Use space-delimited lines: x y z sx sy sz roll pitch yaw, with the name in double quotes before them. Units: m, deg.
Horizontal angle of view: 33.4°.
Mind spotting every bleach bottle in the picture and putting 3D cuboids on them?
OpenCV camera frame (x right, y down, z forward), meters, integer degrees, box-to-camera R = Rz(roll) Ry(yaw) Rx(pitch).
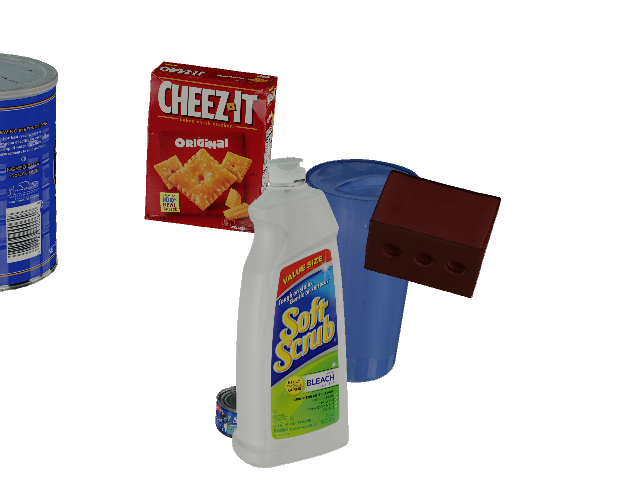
"bleach bottle" -0.030 0.057 0.898 0.102 0.251 0.068 -9 14 -26

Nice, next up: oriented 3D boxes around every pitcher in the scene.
"pitcher" 0.032 0.035 1.227 0.144 0.243 0.149 -17 31 -40

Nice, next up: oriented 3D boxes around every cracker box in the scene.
"cracker box" -0.152 -0.125 1.466 0.164 0.214 0.072 8 22 5

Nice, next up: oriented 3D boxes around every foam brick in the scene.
"foam brick" 0.075 -0.004 0.718 0.078 0.051 0.053 15 -41 10

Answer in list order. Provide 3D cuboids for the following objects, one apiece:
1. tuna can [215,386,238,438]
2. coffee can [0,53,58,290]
"tuna can" -0.069 0.183 1.132 0.086 0.034 0.086 5 12 -1
"coffee can" -0.232 -0.049 0.731 0.103 0.140 0.103 5 22 -2
